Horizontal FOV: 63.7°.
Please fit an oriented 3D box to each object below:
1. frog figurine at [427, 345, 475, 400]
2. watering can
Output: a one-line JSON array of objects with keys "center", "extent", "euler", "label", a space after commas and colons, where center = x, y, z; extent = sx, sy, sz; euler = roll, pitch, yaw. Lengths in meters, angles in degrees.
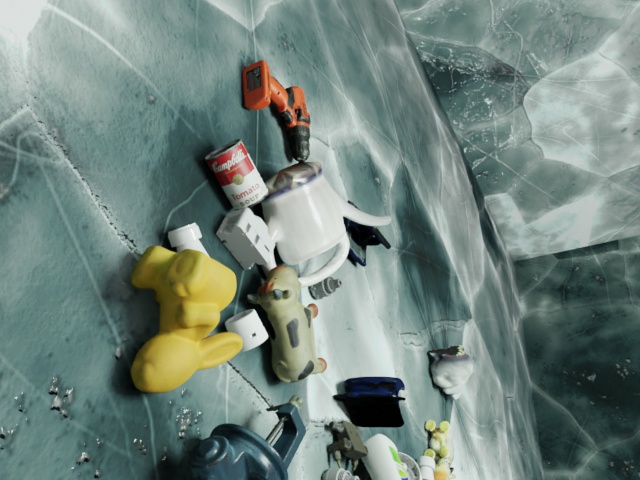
[{"center": [0.397, 0.406, 1.532], "extent": [0.138, 0.122, 0.159], "euler": [-11, 95, -30], "label": "frog figurine"}, {"center": [0.003, -0.051, 1.009], "extent": [0.353, 0.103, 0.222], "euler": [-32, 105, -40], "label": "watering can"}]
